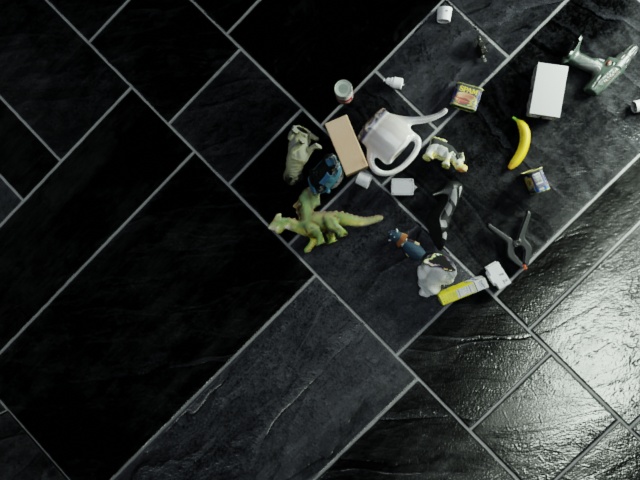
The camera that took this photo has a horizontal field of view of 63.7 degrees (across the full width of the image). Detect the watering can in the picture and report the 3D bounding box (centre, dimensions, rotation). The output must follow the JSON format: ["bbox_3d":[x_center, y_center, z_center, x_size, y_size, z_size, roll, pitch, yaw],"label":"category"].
[{"bbox_3d":[0.287,-0.401,1.901,0.225,0.104,0.347,41,94,6],"label":"watering can"}]

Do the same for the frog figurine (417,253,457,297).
[{"bbox_3d":[0.423,0.135,1.889,0.137,0.125,0.156,7,126,-2],"label":"frog figurine"}]

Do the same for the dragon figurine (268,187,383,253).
[{"bbox_3d":[0.006,-0.097,1.932,0.411,0.121,0.245,-23,78,-4],"label":"dragon figurine"}]
